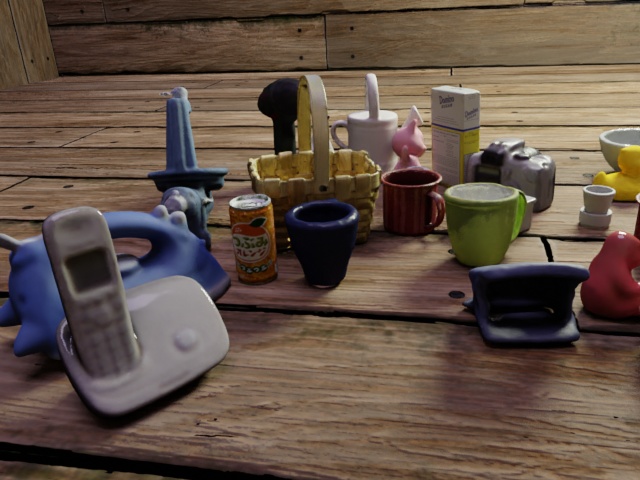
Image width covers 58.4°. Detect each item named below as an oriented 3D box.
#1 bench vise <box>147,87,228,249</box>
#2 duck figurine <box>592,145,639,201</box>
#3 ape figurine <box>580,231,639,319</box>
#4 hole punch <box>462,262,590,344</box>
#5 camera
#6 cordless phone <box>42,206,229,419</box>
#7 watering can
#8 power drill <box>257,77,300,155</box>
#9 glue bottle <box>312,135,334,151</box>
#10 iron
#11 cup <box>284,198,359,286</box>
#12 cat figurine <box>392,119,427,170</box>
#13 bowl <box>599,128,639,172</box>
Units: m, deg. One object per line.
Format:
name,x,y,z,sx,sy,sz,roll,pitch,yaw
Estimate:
bench vise,-0.189,-0.106,0.843,0.122,0.220,0.206,-11,25,-19
duck figurine,0.514,-0.115,0.958,0.104,0.086,0.077,-3,23,0
ape figurine,0.324,0.035,0.621,0.076,0.092,0.077,-3,23,0
hole punch,0.212,0.049,0.602,0.108,0.091,0.101,-2,23,3
camera,0.343,-0.125,0.980,0.137,0.101,0.142,-23,30,-39
cordless phone,-0.165,0.051,0.518,0.093,0.185,0.148,19,31,40
watering can,0.111,-0.230,1.132,0.173,0.194,0.100,-11,24,-17
power drill,-0.058,-0.196,1.055,0.076,0.208,0.229,-11,25,-18
glue bottle,0.002,-0.130,0.938,0.078,0.173,0.037,-21,29,-36
iron,-0.219,0.028,0.634,0.259,0.141,0.118,-20,29,-35
cup,0.007,0.003,0.727,0.091,0.095,0.118,2,24,11
cat figurine,0.164,-0.165,1.074,0.067,0.118,0.128,3,24,14
bowl,0.597,-0.152,1.050,0.167,0.075,0.167,-2,23,1
